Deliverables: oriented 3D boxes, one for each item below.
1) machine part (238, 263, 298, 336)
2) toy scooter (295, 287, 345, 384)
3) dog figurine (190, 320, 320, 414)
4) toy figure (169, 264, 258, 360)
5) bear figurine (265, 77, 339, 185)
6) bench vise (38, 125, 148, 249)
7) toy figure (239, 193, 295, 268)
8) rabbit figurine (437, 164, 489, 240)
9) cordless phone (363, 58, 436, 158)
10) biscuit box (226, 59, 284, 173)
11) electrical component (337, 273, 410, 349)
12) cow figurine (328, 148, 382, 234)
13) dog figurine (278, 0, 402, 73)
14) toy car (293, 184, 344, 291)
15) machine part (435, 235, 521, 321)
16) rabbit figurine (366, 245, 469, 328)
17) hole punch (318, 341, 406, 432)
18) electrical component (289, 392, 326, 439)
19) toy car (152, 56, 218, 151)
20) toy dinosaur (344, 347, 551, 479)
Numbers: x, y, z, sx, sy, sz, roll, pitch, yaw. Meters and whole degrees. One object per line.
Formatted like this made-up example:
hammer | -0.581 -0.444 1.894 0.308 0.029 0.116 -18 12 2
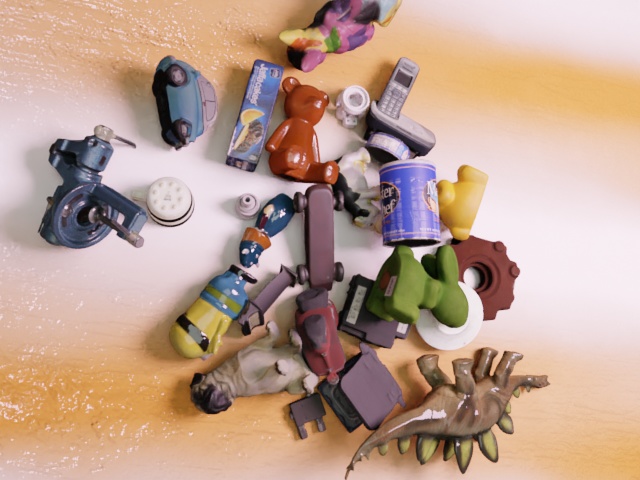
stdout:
machine part | -0.096 0.108 0.963 0.039 0.084 0.139 31 66 21
toy scooter | 0.003 0.169 0.932 0.075 0.184 0.135 -18 107 2
dog figurine | -0.110 0.245 0.940 0.190 0.121 0.172 -35 128 18
toy figure | -0.187 0.123 0.934 0.089 0.082 0.180 32 80 -3
bear figurine | -0.024 -0.206 0.996 0.120 0.132 0.195 22 82 -33
bench vise | -0.361 -0.068 0.885 0.241 0.128 0.223 30 84 27
toy figure | -0.101 -0.015 0.982 0.064 0.058 0.154 45 71 -26
rabbit figurine | 0.219 -0.074 1.045 0.173 0.122 0.162 23 87 7
cordless phone | 0.178 -0.261 1.065 0.146 0.089 0.184 27 73 -6
biscuit box | -0.122 -0.233 1.008 0.059 0.063 0.202 15 79 -10
electrical component | 0.106 0.138 1.003 0.134 0.058 0.115 23 80 -8
cow figurine | 0.070 -0.082 1.022 0.098 0.068 0.167 -19 83 -8
dog figurine | 0.029 -0.402 1.011 0.219 0.191 0.108 -41 98 -29
toy car | -0.002 -0.003 0.990 0.089 0.053 0.202 -6 105 -14
machine part | 0.302 0.075 1.053 0.179 0.056 0.179 1 82 -10
rabbit figurine | 0.187 0.090 0.951 0.170 0.121 0.159 24 68 -16
hole punch | 0.073 0.274 0.972 0.116 0.092 0.142 -35 87 -40
electrical component | -0.025 0.306 0.970 0.063 0.021 0.094 -17 86 -13
toy car | -0.236 -0.246 0.969 0.103 0.109 0.161 -13 94 -31
toy dinosaur | 0.242 0.304 0.959 0.471 0.105 0.198 -2 85 -26
